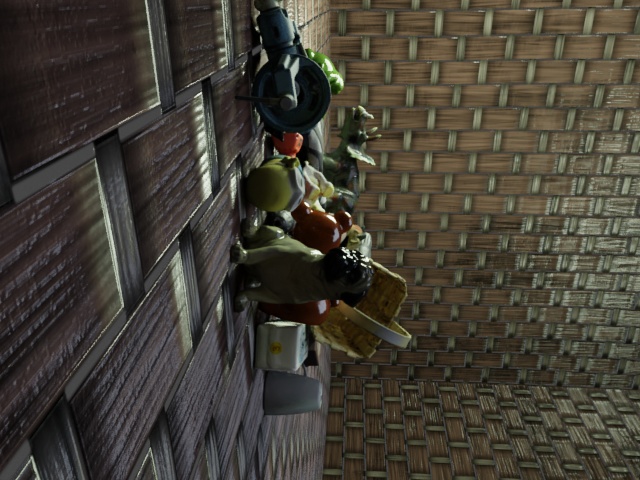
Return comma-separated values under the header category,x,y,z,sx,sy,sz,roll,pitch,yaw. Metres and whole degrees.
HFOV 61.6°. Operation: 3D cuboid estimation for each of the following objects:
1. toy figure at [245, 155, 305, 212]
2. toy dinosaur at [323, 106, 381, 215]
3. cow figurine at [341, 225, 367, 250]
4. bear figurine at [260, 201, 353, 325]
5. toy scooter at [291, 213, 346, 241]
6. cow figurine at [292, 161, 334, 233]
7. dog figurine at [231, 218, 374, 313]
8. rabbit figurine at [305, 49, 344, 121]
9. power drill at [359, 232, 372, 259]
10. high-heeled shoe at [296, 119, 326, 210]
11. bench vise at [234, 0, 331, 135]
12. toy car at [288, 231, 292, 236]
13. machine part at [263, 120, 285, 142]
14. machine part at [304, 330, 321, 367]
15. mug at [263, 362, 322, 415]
category,x,y,z,sx,sy,sz,roll,pitch,yaw
toy figure,-0.068,-0.089,0.845,0.180,0.089,0.082,-105,177,-71
toy dinosaur,0.043,-0.130,1.369,0.131,0.192,0.404,-169,-91,-76
cow figurine,0.053,0.044,1.219,0.085,0.127,0.194,-90,166,-71
bear figurine,-0.023,0.040,0.902,0.132,0.120,0.195,171,-73,-73
toy scooter,-0.002,-0.003,1.129,0.075,0.184,0.135,51,43,-5
cow figurine,-0.039,-0.082,1.148,0.098,0.068,0.167,54,-39,27
dog figurine,-0.020,0.035,0.782,0.172,0.191,0.121,-85,175,-59
rabbit figurine,-0.009,-0.365,1.294,0.159,0.121,0.170,69,19,-62
power drill,0.035,0.076,1.483,0.086,0.207,0.232,97,-1,-64
high-heeled shoe,-0.013,-0.177,1.216,0.145,0.086,0.248,-56,147,-15
bench vise,-0.050,-0.253,0.805,0.241,0.129,0.223,-90,176,-63
toy car,-0.018,0.001,1.269,0.053,0.089,0.201,35,-25,42
machine part,-0.064,-0.230,0.967,0.039,0.084,0.139,-51,-168,39
machine part,-0.041,0.186,1.274,0.200,0.087,0.201,84,7,-63
mug,-0.049,0.285,1.034,0.080,0.107,0.109,88,7,-53
